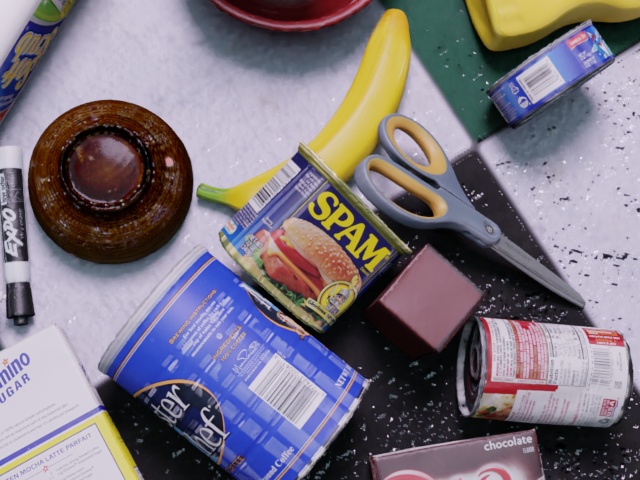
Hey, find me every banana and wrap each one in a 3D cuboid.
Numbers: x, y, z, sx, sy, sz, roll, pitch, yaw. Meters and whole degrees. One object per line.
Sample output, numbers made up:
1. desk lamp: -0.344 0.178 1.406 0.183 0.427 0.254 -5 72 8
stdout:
1. banana: 0.007 -0.077 0.740 0.197 0.037 0.069 -43 92 -10

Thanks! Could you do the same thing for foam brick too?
1. foam brick: 0.068 0.043 0.709 0.051 0.078 0.053 40 78 2

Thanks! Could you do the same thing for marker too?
1. marker: -0.205 -0.003 0.717 0.020 0.020 0.121 -6 82 -7

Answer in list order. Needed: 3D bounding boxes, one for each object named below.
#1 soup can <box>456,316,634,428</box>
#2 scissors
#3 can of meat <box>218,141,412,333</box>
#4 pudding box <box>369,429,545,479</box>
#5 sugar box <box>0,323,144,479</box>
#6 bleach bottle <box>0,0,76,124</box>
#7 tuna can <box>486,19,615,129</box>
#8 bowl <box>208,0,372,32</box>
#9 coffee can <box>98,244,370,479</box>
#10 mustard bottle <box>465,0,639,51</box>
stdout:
1. soup can: 0.149 0.089 0.715 0.102 0.068 0.068 5 81 -6
2. scissors: 0.106 -0.024 0.736 0.201 0.016 0.096 22 50 -29
3. can of meat: -0.005 0.001 0.698 0.084 0.057 0.102 -45 120 3
4. pudding box: 0.095 0.179 0.710 0.113 0.039 0.090 -9 83 -7
5. sugar box: -0.167 0.152 0.685 0.093 0.048 0.176 -28 81 -10
6. bleach bottle: -0.221 -0.119 0.703 0.068 0.102 0.251 26 86 -2
7. tuna can: 0.159 -0.113 0.737 0.086 0.086 0.034 -33 88 -10
8. bowl: -0.024 -0.215 0.749 0.162 0.055 0.162 1 81 -6
9. coffee can: -0.054 0.086 0.677 0.140 0.103 0.102 39 80 1
10. mustard bottle: 0.199 -0.202 0.769 0.191 0.058 0.096 -14 78 -8
